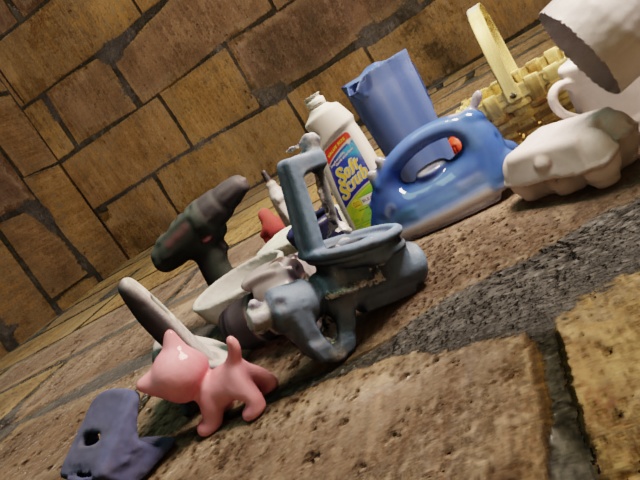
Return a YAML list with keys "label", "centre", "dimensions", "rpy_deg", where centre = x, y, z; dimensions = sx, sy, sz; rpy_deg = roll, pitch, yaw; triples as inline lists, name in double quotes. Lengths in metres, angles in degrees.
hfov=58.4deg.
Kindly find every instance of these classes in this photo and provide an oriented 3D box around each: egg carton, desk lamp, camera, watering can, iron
- label: "egg carton"
  centre: [0.294, -0.099, 0.681]
  dimensions: [0.107, 0.069, 0.150]
  rpy_deg: [-39, 14, -29]
- label: "desk lamp"
  centre: [0.364, -0.206, 0.593]
  dimensions: [0.203, 0.214, 0.118]
  rpy_deg: [-28, 13, 15]
- label: "camera"
  centre: [-0.066, 0.081, 0.771]
  dimensions: [0.136, 0.101, 0.143]
  rpy_deg: [-27, 13, 20]
- label: "watering can"
  centre: [0.361, -0.226, 0.723]
  dimensions: [0.173, 0.194, 0.100]
  rpy_deg: [-38, 14, -25]
- label: "iron"
  centre: [0.157, -0.097, 0.832]
  dimensions: [0.258, 0.141, 0.119]
  rpy_deg: [-27, 13, 19]

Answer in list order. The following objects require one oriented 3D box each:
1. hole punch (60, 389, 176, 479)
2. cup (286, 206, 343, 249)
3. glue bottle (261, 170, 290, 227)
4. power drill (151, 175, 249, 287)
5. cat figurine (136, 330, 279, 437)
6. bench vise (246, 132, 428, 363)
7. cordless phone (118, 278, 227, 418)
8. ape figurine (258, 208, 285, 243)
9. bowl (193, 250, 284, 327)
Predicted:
- label: "hole punch"
  centre: [-0.232, 0.226, 0.627]
  dimensions: [0.108, 0.091, 0.101]
  rpy_deg: [-20, 17, 41]
- label: "cup"
  centre: [0.008, 0.003, 0.905]
  dimensions: [0.091, 0.095, 0.118]
  rpy_deg: [-29, 13, 12]
- label: "glue bottle"
  centre: [-0.077, -0.075, 1.226]
  dimensions: [0.037, 0.173, 0.078]
  rpy_deg: [-35, 13, -13]
- label: "power drill"
  centre: [-0.170, 0.023, 0.989]
  dimensions: [0.229, 0.208, 0.075]
  rpy_deg: [-27, 14, 19]
- label: "cat figurine"
  centre: [-0.129, 0.147, 0.626]
  dimensions: [0.127, 0.118, 0.067]
  rpy_deg: [-27, 14, 20]
- label: "bench vise"
  centre: [0.002, 0.008, 0.614]
  dimensions: [0.121, 0.220, 0.208]
  rpy_deg: [-16, 20, 51]
- label: "cordless phone"
  centre: [-0.187, 0.115, 0.730]
  dimensions: [0.094, 0.185, 0.147]
  rpy_deg: [-35, 13, -15]
- label: "ape figurine"
  centre: [-0.111, -0.035, 1.339]
  dimensions: [0.078, 0.092, 0.076]
  rpy_deg: [-31, 13, 4]
- label: "bowl"
  centre: [-0.113, 0.090, 0.908]
  dimensions: [0.167, 0.075, 0.167]
  rpy_deg: [-30, 13, 8]
